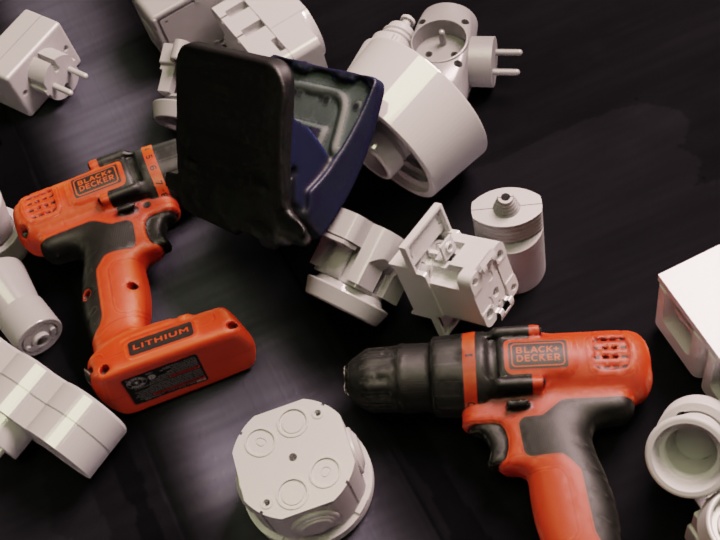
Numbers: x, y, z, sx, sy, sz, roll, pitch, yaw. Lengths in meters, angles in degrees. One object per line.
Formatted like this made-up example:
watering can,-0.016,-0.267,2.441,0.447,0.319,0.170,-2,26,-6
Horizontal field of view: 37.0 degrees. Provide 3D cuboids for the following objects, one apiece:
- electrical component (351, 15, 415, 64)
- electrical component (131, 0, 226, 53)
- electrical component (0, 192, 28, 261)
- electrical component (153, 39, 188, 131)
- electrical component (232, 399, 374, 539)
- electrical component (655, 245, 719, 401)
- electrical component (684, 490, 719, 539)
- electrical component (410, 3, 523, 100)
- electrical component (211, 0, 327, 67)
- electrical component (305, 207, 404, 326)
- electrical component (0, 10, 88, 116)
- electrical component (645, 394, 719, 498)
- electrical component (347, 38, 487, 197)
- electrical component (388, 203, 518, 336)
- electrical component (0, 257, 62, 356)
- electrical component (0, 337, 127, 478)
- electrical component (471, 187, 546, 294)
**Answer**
electrical component,0.020,-0.159,0.804,0.040,0.040,0.078,19,65,21
electrical component,-0.129,-0.216,0.857,0.096,0.061,0.061,-32,58,-9
electrical component,-0.268,-0.031,0.776,0.045,0.055,0.045,-5,58,9
electrical component,-0.129,-0.135,0.810,0.048,0.066,0.055,9,81,17
electrical component,-0.034,0.120,0.637,0.080,0.051,0.080,-5,58,8
electrical component,0.247,0.055,0.612,0.089,0.061,0.150,-26,57,-4
electrical component,0.203,0.143,0.571,0.048,0.055,0.066,-26,57,-5
electrical component,0.078,-0.152,0.785,0.079,0.044,0.077,4,60,14
electrical component,-0.064,-0.175,0.825,0.056,0.050,0.089,-33,58,-9
electrical component,0.000,0.000,0.694,0.058,0.078,0.057,24,86,39
electrical component,-0.251,-0.159,0.856,0.077,0.047,0.065,25,67,24
electrical component,0.182,0.094,0.585,0.045,0.055,0.045,4,99,24
electrical component,0.026,-0.096,0.727,0.108,0.108,0.060,38,79,28
electrical component,0.060,0.003,0.666,0.064,0.081,0.042,12,53,39
electrical component,-0.236,0.028,0.743,0.044,0.044,0.065,-39,64,-13
electrical component,-0.224,0.096,0.690,0.138,0.052,0.073,27,67,24
electrical component,0.095,-0.023,0.681,0.043,0.081,0.043,-5,58,9
